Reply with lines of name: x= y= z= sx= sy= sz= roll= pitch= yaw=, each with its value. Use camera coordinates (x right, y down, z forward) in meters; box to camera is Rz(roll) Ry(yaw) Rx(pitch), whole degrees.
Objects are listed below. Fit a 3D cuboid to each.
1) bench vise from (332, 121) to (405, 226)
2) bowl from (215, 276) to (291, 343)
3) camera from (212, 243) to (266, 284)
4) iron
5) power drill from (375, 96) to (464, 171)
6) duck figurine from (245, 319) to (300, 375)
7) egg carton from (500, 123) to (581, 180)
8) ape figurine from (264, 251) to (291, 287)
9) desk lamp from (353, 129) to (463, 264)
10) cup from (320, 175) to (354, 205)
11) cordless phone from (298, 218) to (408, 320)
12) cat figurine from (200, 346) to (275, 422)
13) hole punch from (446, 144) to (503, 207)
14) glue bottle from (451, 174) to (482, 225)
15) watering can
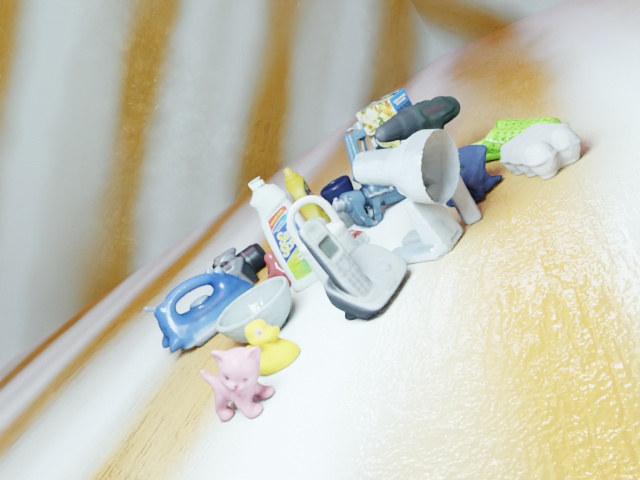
bench vise: x=0.106 y=-0.153 z=1.335 sx=0.121 sy=0.220 sz=0.208 roll=-15 pitch=23 yaw=49
bowl: x=-0.116 y=0.148 z=1.117 sx=0.167 sy=0.075 sz=0.167 roll=-30 pitch=15 yaw=9
camera: x=-0.208 y=0.063 z=1.528 sx=0.137 sy=0.101 sz=0.143 roll=-37 pitch=15 yaw=-16
iron: x=-0.273 y=0.142 z=1.331 sx=0.259 sy=0.141 sz=0.118 roll=-40 pitch=16 yaw=-24
power drill: x=0.241 y=-0.204 z=1.238 sx=0.230 sy=0.208 sz=0.075 roll=-41 pitch=17 yaw=-28
duck figurine: x=-0.095 y=0.174 z=0.966 sx=0.104 sy=0.086 sz=0.078 roll=-21 pitch=19 yaw=38
egg carton: x=0.402 y=-0.164 z=1.049 sx=0.107 sy=0.069 sz=0.150 roll=-34 pitch=15 yaw=-4
ape figurine: x=-0.093 y=0.063 z=1.305 sx=0.078 sy=0.092 sz=0.076 roll=-37 pitch=15 yaw=-14
desk lamp: x=0.158 y=-0.073 z=0.979 sx=0.202 sy=0.214 sz=0.118 roll=-15 pitch=24 yaw=50
cup: x=0.064 y=-0.120 z=1.562 sx=0.091 sy=0.095 sz=0.118 roll=-24 pitch=17 yaw=30
cordless phone: x=0.051 y=0.026 z=0.941 sx=0.094 sy=0.185 sz=0.148 roll=-19 pitch=20 yaw=41
cat figurine: x=-0.131 y=0.208 z=0.869 sx=0.127 sy=0.118 sz=0.067 roll=-21 pitch=19 yaw=37
hole punch: x=0.286 y=-0.127 z=1.130 sx=0.101 sy=0.091 sz=0.108 roll=-40 pitch=16 yaw=-24
glue bottle: x=0.234 y=-0.112 z=1.027 sx=0.037 sy=0.173 sz=0.078 roll=-30 pitch=15 yaw=11
watering can: x=0.008 y=0.005 z=1.080 sx=0.101 sy=0.194 sz=0.172 roll=-38 pitch=16 yaw=-17
